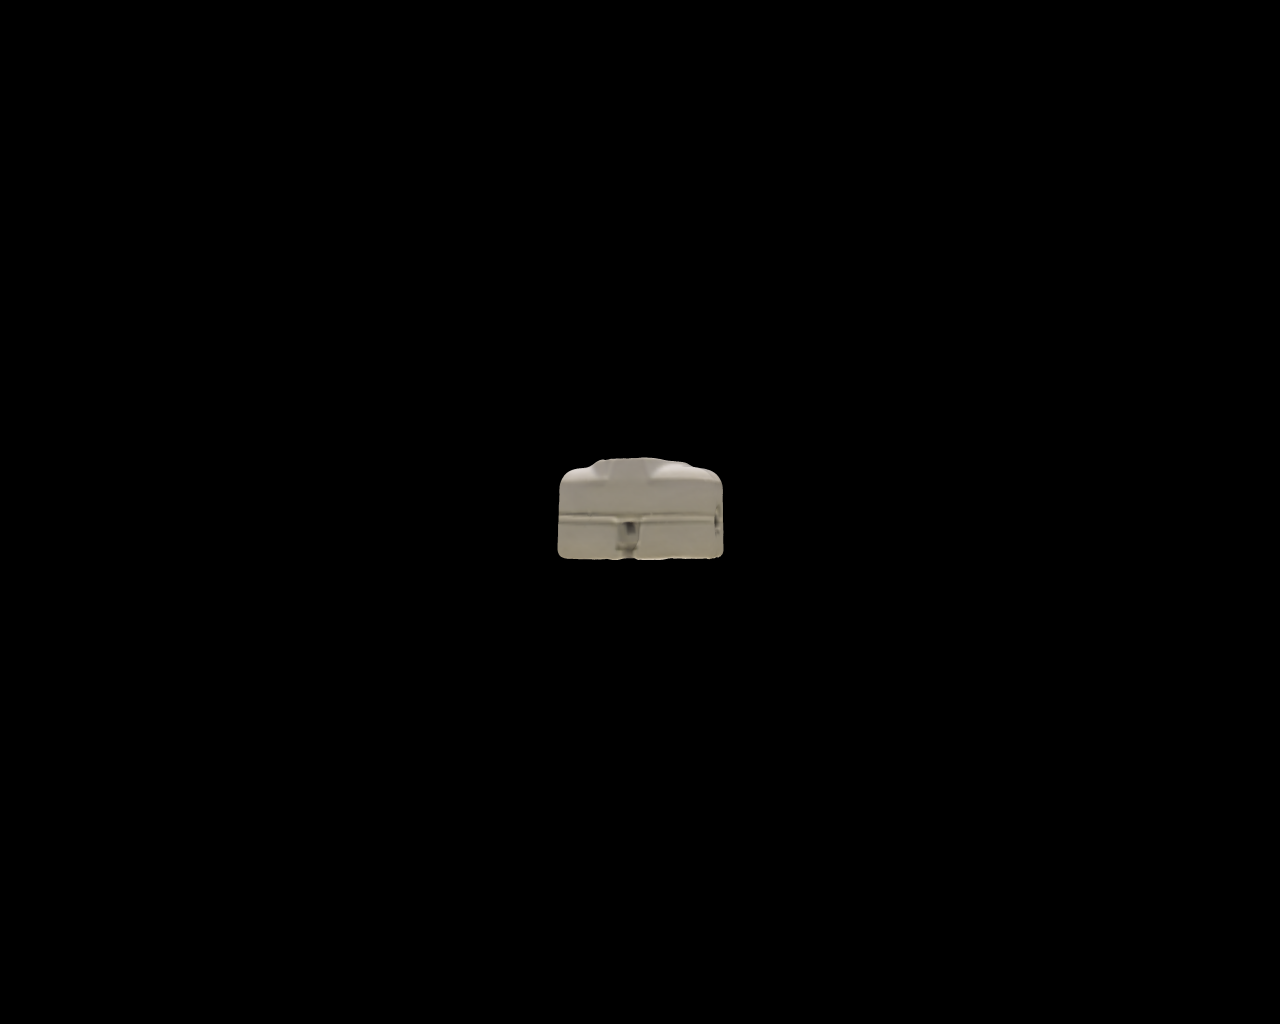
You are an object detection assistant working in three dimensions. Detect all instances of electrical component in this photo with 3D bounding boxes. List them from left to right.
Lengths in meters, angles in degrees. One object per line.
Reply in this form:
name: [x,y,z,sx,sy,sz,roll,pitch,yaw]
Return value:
electrical component: [0.001,-0.003,0.650,0.095,0.059,0.054,0,0,17]
